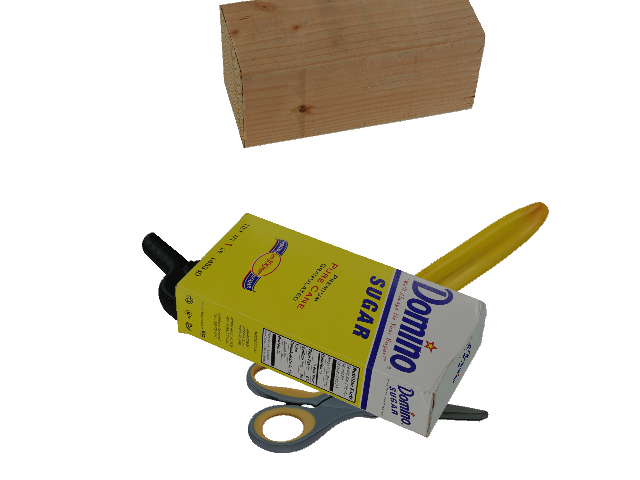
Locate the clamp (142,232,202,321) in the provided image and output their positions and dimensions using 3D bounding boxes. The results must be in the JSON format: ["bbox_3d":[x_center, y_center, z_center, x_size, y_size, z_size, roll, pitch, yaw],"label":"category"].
[{"bbox_3d":[-0.114,0.035,1.089,0.120,0.039,0.171,-11,34,-9],"label":"clamp"}]

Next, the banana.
[{"bbox_3d":[0.134,0.027,1.031,0.198,0.037,0.069,-34,-1,0],"label":"banana"}]

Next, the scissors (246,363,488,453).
[{"bbox_3d":[0.029,0.148,0.871,0.202,0.096,0.016,16,-40,11],"label":"scissors"}]

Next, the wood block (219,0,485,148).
[{"bbox_3d":[0.025,-0.156,0.915,0.206,0.090,0.091,-11,-36,-10],"label":"wood block"}]

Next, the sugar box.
[{"bbox_3d":[0.007,0.048,0.670,0.176,0.048,0.093,18,41,20],"label":"sugar box"}]
